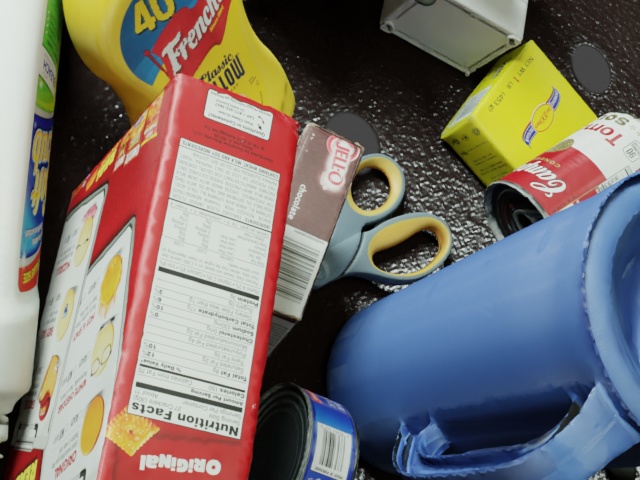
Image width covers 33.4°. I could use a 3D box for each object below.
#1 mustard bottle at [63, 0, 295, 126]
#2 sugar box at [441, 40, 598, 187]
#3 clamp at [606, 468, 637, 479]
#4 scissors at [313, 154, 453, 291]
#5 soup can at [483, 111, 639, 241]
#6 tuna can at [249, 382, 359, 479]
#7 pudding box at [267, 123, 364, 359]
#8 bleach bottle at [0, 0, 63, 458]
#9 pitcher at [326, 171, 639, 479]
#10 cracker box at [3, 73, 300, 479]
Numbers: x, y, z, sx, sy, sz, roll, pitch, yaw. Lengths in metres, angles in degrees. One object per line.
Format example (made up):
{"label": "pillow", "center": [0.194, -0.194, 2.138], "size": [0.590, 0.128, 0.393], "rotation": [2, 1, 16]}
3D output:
{"label": "mustard bottle", "center": [-0.080, -0.113, 0.553], "size": [0.096, 0.058, 0.191], "rotation": [-48, 138, -21]}
{"label": "sugar box", "center": [0.173, -0.044, 0.753], "size": [0.176, 0.048, 0.093], "rotation": [45, 60, -10]}
{"label": "clamp", "center": [0.197, 0.065, 0.718], "size": [0.120, 0.039, 0.171], "rotation": [-41, 99, -9]}
{"label": "scissors", "center": [-0.004, 0.001, 0.649], "size": [0.201, 0.016, 0.096], "rotation": [-11, 77, -32]}
{"label": "soup can", "center": [0.165, -0.031, 0.682], "size": [0.102, 0.069, 0.068], "rotation": [-31, 92, -19]}
{"label": "tuna can", "center": [-0.017, 0.120, 0.560], "size": [0.033, 0.086, 0.086], "rotation": [26, 63, -25]}
{"label": "pudding box", "center": [-0.021, 0.006, 0.578], "size": [0.039, 0.090, 0.113], "rotation": [26, 60, -5]}
{"label": "bleach bottle", "center": [-0.162, -0.022, 0.520], "size": [0.068, 0.103, 0.251], "rotation": [1, 80, -8]}
{"label": "pitcher", "center": [0.100, 0.066, 0.553], "size": [0.149, 0.243, 0.145], "rotation": [8, 71, -29]}
{"label": "cracker box", "center": [-0.083, 0.056, 0.492], "size": [0.072, 0.164, 0.213], "rotation": [17, 66, -24]}
